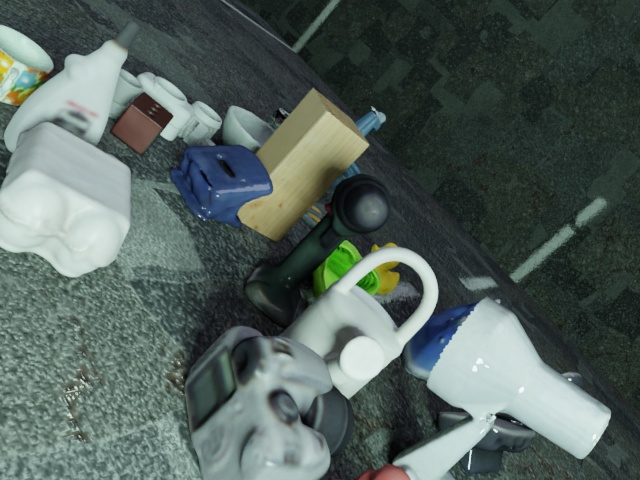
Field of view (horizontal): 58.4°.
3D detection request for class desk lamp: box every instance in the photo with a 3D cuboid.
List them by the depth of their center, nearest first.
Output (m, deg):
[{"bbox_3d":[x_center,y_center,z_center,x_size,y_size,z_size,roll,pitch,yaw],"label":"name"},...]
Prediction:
[{"bbox_3d":[0.179,0.198,0.612,0.203,0.213,0.118,50,18,20],"label":"desk lamp"}]

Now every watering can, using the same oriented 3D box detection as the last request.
[{"bbox_3d":[0.039,0.092,0.578,0.101,0.194,0.172,35,19,-27],"label":"watering can"}]

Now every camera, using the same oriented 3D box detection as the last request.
[{"bbox_3d":[-0.024,0.146,0.468,0.137,0.100,0.143,30,22,-37],"label":"camera"}]

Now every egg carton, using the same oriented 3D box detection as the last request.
[{"bbox_3d":[-0.222,-0.037,0.502,0.108,0.069,0.150,32,21,-35],"label":"egg carton"}]

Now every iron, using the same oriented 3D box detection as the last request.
[{"bbox_3d":[0.231,0.154,0.957,0.118,0.141,0.259,49,18,18],"label":"iron"}]

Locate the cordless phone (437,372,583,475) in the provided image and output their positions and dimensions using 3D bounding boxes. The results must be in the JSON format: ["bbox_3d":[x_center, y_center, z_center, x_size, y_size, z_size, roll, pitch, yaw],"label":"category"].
[{"bbox_3d":[0.262,0.229,0.778,0.148,0.185,0.094,21,28,-52],"label":"cordless phone"}]

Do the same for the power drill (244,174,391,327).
[{"bbox_3d":[0.006,0.002,0.690,0.076,0.208,0.229,42,17,-7],"label":"power drill"}]

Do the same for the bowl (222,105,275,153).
[{"bbox_3d":[-0.115,-0.155,1.013,0.168,0.074,0.167,39,18,-15],"label":"bowl"}]

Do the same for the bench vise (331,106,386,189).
[{"bbox_3d":[0.053,-0.190,1.226,0.121,0.219,0.207,43,17,-3],"label":"bench vise"}]

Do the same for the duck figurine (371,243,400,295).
[{"bbox_3d":[0.116,0.046,1.046,0.105,0.086,0.077,32,21,-35],"label":"duck figurine"}]

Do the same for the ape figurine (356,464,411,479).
[{"bbox_3d":[0.039,0.217,0.460,0.078,0.092,0.076,43,17,-3],"label":"ape figurine"}]

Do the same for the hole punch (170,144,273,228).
[{"bbox_3d":[-0.131,-0.082,0.774,0.101,0.091,0.108,18,31,-55],"label":"hole punch"}]

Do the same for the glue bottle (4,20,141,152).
[{"bbox_3d":[-0.230,-0.145,0.559,0.078,0.173,0.037,20,29,-53],"label":"glue bottle"}]
